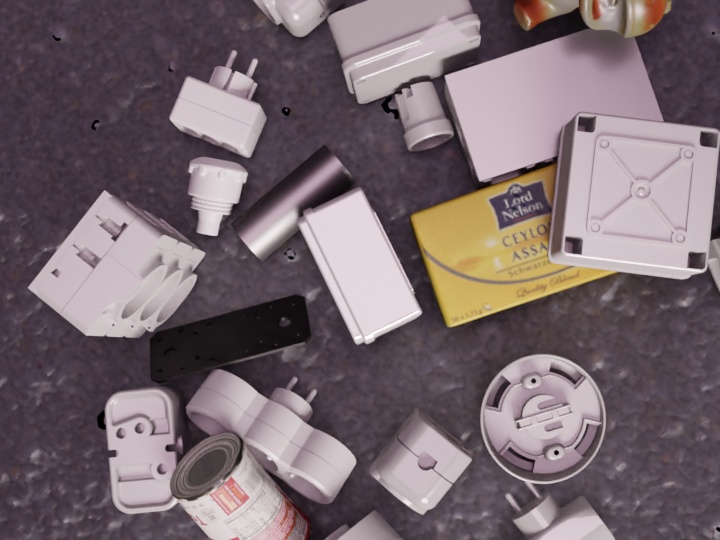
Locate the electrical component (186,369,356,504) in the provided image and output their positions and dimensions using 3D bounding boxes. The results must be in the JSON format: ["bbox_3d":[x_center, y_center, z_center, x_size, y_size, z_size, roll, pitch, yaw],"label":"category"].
[{"bbox_3d":[-0.063,0.120,0.865,0.138,0.052,0.073,32,63,4],"label":"electrical component"}]

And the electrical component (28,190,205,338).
[{"bbox_3d":[-0.178,0.003,0.827,0.062,0.150,0.089,38,89,5],"label":"electrical component"}]

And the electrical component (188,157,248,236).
[{"bbox_3d":[-0.120,-0.060,0.882,0.048,0.048,0.062,11,94,3],"label":"electrical component"}]

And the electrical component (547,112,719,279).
[{"bbox_3d":[0.200,-0.054,0.792,0.109,0.056,0.108,7,86,0],"label":"electrical component"}]

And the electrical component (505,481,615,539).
[{"bbox_3d":[0.147,0.203,0.852,0.077,0.044,0.079,-36,85,0],"label":"electrical component"}]

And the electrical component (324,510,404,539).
[{"bbox_3d":[-0.008,0.234,0.834,0.099,0.099,0.064,-39,79,0],"label":"electrical component"}]

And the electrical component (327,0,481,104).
[{"bbox_3d":[0.037,-0.185,0.865,0.113,0.078,0.057,-20,83,1],"label":"electrical component"}]

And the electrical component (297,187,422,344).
[{"bbox_3d":[0.000,0.000,0.840,0.056,0.108,0.108,-26,86,-2],"label":"electrical component"}]

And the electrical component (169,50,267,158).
[{"bbox_3d":[-0.109,-0.142,0.885,0.066,0.047,0.076,22,86,3],"label":"electrical component"}]

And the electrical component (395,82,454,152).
[{"bbox_3d":[0.051,-0.125,0.880,0.040,0.040,0.046,-18,81,2],"label":"electrical component"}]

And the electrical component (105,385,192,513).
[{"bbox_3d":[-0.168,0.142,0.863,0.054,0.059,0.095,-6,86,2],"label":"electrical component"}]

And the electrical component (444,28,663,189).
[{"bbox_3d":[0.151,-0.131,0.864,0.150,0.061,0.089,-18,86,1],"label":"electrical component"}]

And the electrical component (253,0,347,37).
[{"bbox_3d":[-0.064,-0.243,0.885,0.059,0.053,0.095,-40,85,0],"label":"electrical component"}]

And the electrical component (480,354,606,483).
[{"bbox_3d":[0.143,0.115,0.848,0.099,0.064,0.099,0,87,3],"label":"electrical component"}]

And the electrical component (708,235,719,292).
[{"bbox_3d":[0.322,-0.022,0.805,0.089,0.150,0.061,-23,86,1],"label":"electrical component"}]

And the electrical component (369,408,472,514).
[{"bbox_3d":[0.046,0.148,0.835,0.054,0.095,0.059,39,89,4],"label":"electrical component"}]
